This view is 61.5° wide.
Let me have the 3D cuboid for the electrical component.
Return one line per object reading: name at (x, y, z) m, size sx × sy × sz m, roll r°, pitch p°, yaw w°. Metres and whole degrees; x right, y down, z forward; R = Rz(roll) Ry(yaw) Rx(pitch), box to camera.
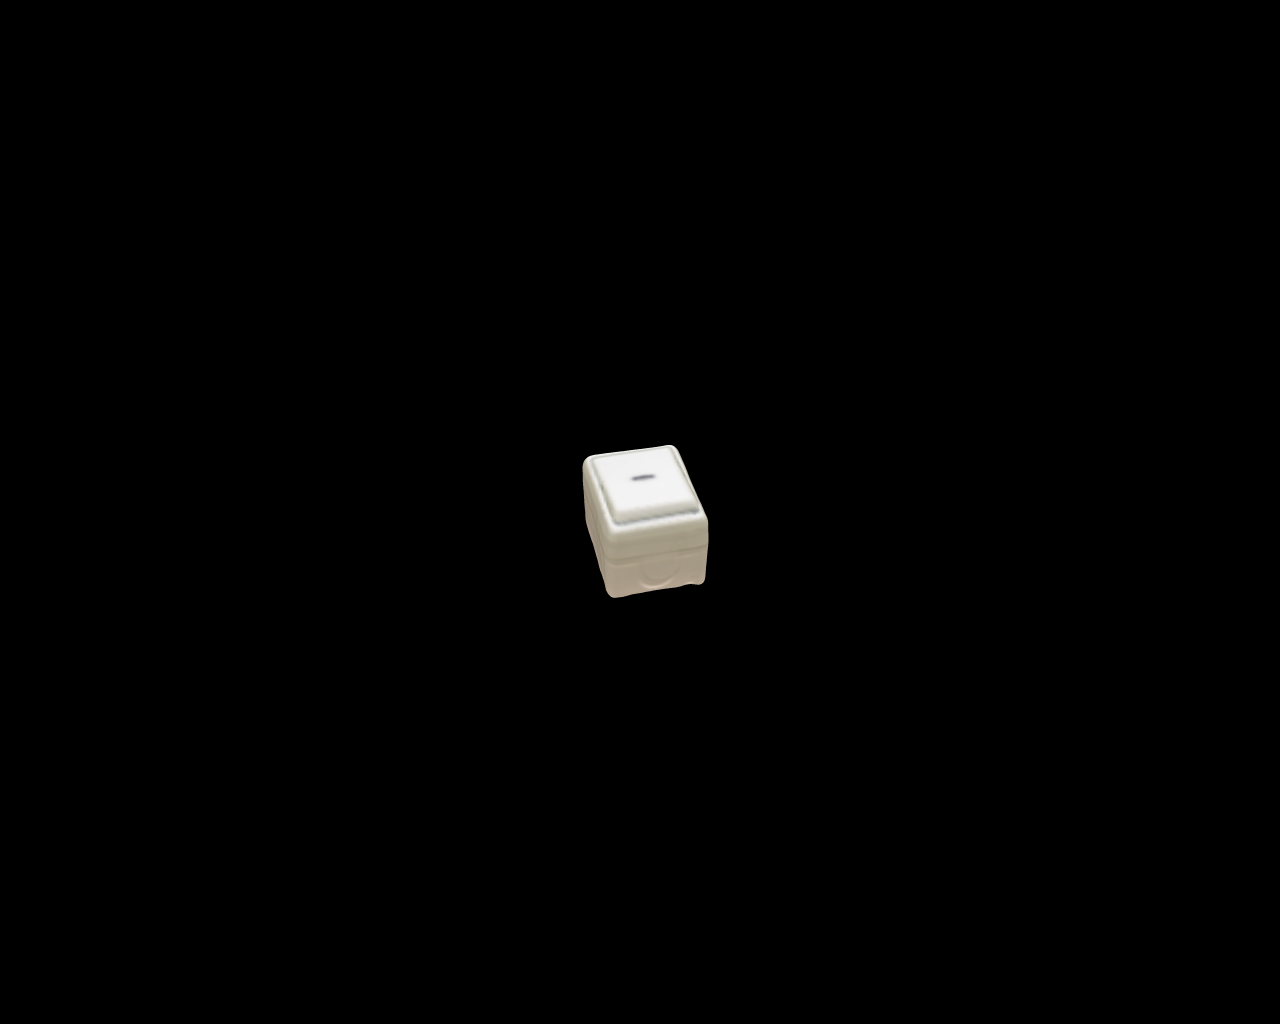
electrical component at (0.001, -0.003, 0.650) m, size 0.062 × 0.061 × 0.096 m, roll -8°, pitch 40°, yaw -10°
